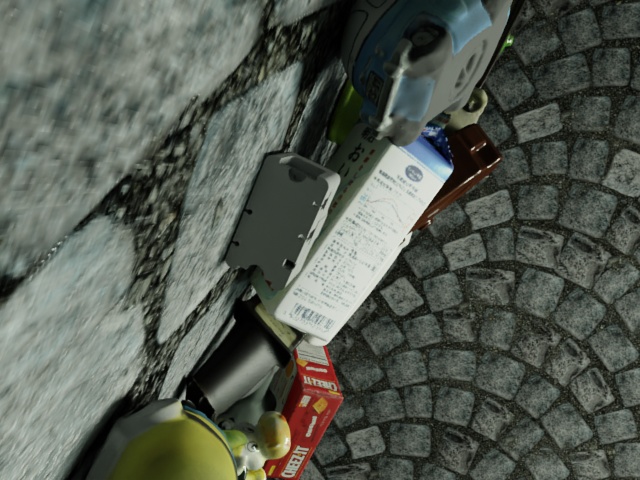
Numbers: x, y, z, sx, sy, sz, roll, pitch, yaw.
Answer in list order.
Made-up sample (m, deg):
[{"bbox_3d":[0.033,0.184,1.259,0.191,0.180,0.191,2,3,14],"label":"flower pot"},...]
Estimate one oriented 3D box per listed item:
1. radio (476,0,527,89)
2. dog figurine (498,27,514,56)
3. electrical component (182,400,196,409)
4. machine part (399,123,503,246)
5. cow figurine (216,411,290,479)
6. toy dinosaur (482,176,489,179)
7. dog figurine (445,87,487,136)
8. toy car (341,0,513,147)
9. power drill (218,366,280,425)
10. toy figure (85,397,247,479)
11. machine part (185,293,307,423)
[{"bbox_3d":[0.188,-0.305,0.682,0.229,0.131,0.073,-64,174,3],"label":"radio"},{"bbox_3d":[0.229,-0.306,0.904,0.108,0.192,0.219,120,-16,-64],"label":"dog figurine"},{"bbox_3d":[-0.132,0.183,0.502,0.063,0.021,0.094,-62,175,-19],"label":"electrical component"},{"bbox_3d":[0.129,-0.059,0.621,0.179,0.056,0.179,-36,171,-7],"label":"machine part"},{"bbox_3d":[-0.106,0.229,0.547,0.098,0.068,0.167,15,124,-41],"label":"cow figurine"},{"bbox_3d":[0.172,-0.139,0.964,0.198,0.105,0.472,-57,-160,16],"label":"toy dinosaur"},{"bbox_3d":[0.105,-0.108,0.671,0.190,0.121,0.172,-63,-159,-9],"label":"dog figurine"},{"bbox_3d":[0.070,-0.150,0.415,0.162,0.103,0.109,-41,157,-33],"label":"toy car"},{"bbox_3d":[-0.081,0.161,0.654,0.232,0.086,0.207,-57,165,-57],"label":"power drill"},{"bbox_3d":[-0.094,0.156,0.369,0.180,0.089,0.082,98,14,-66],"label":"toy figure"},{"bbox_3d":[-0.072,0.108,0.505,0.039,0.084,0.139,-34,-169,48],"label":"machine part"}]
